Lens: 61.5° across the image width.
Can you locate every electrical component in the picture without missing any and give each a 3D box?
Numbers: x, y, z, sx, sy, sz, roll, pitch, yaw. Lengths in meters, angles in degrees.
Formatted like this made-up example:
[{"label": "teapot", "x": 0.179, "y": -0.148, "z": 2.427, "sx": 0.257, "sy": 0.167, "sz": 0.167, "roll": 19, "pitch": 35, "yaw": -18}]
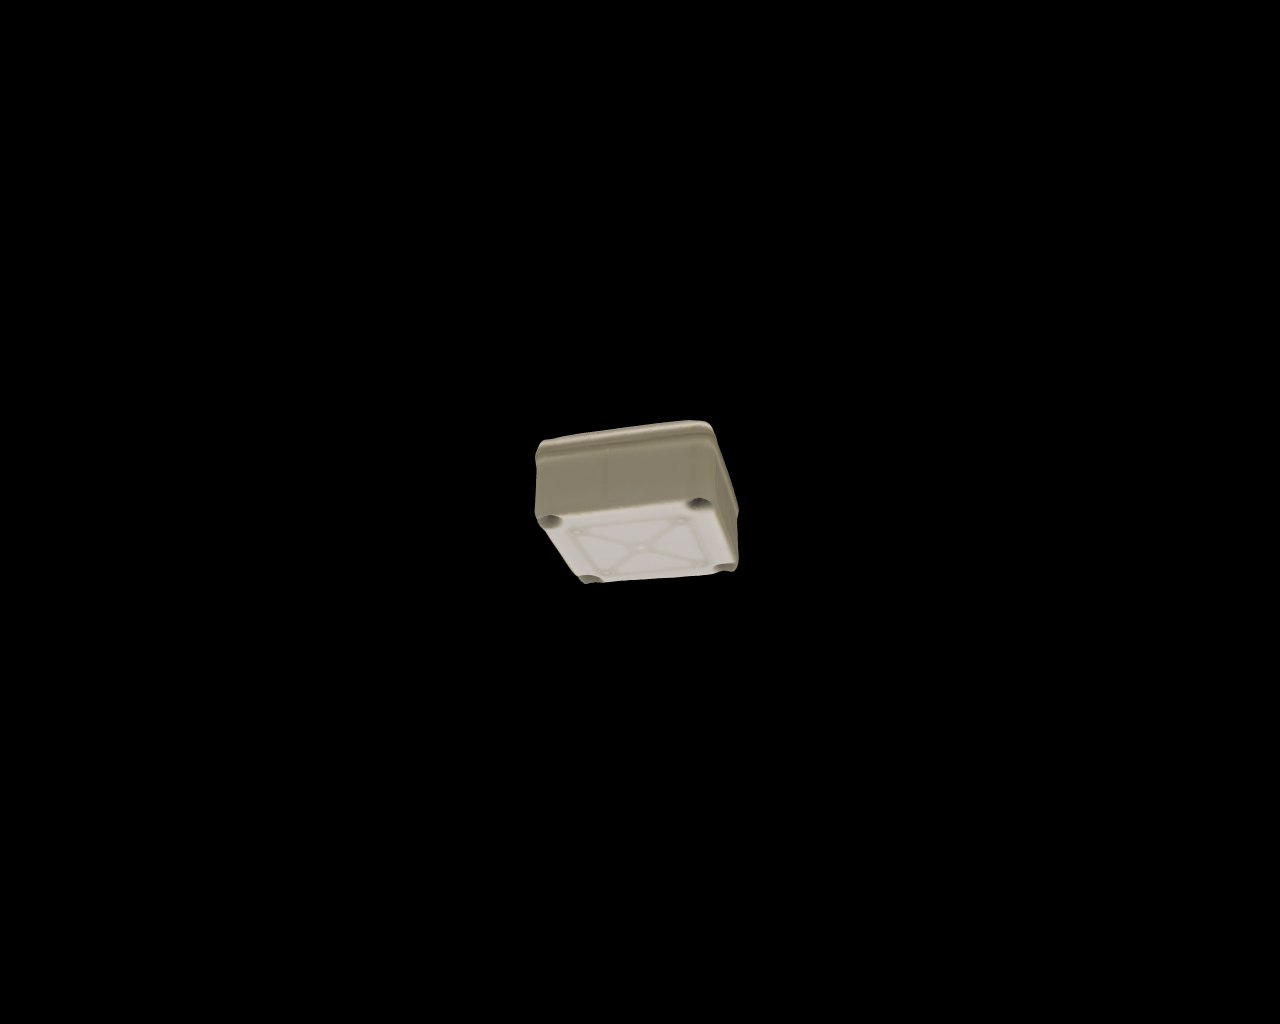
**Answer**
[{"label": "electrical component", "x": 0.001, "y": -0.003, "z": 0.650, "sx": 0.109, "sy": 0.056, "sz": 0.108, "roll": -6, "pitch": -28, "yaw": 12}]
